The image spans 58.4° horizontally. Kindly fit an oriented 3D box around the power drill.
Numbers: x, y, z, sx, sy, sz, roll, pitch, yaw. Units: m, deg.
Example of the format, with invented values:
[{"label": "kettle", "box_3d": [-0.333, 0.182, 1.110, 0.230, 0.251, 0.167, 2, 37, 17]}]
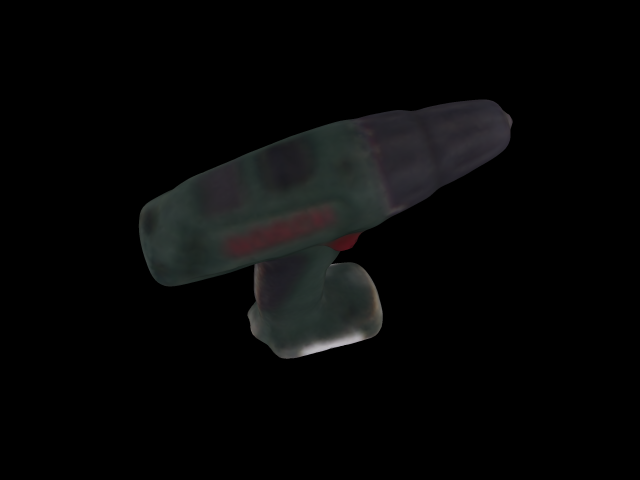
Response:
[{"label": "power drill", "box_3d": [0.004, 0.001, 0.400, 0.230, 0.208, 0.075, -14, 57, -9]}]
